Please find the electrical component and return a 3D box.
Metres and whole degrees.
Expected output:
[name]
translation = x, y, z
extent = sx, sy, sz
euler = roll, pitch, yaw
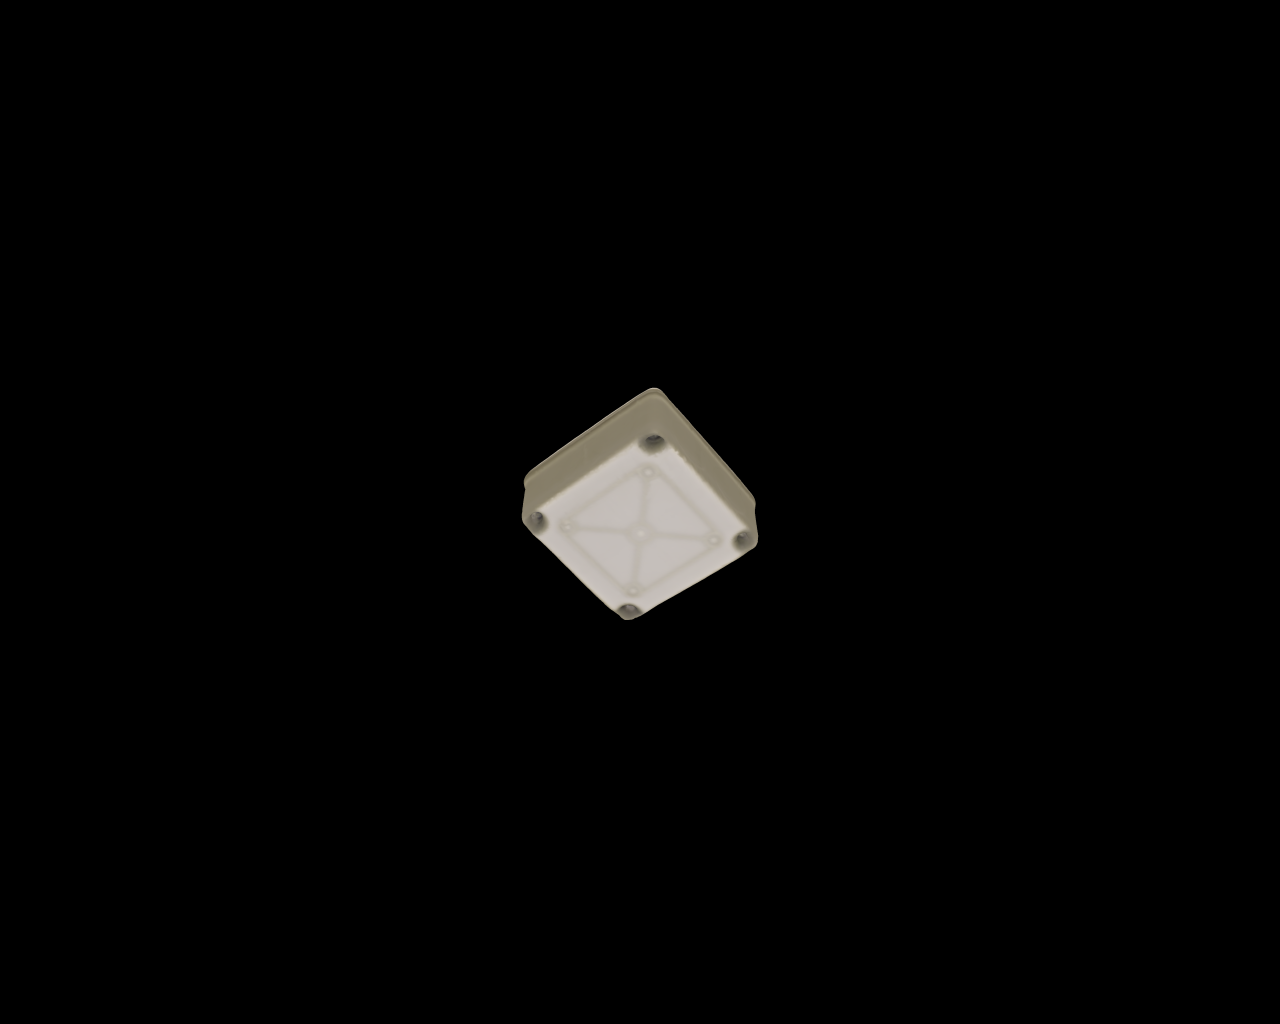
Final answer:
[electrical component]
translation = 0.001, -0.003, 0.650
extent = 0.108, 0.108, 0.056
euler = -33, 29, 21
